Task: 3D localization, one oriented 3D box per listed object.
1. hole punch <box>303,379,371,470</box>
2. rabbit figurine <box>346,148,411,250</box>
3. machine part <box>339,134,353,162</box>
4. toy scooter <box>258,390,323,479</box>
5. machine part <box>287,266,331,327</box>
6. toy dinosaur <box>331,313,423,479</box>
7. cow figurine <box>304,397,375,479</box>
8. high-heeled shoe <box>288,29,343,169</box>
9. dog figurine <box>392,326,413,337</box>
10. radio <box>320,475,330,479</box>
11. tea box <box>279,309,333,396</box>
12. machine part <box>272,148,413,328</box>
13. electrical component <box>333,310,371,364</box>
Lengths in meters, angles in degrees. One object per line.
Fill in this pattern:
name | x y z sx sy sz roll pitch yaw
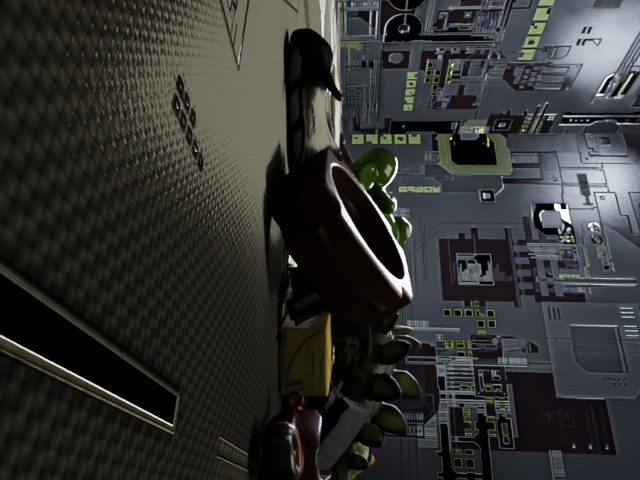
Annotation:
hole punch | 0.014 0.274 0.785 0.142 0.092 0.116 -52 177 -1
rabbit figurine | 0.076 -0.080 0.919 0.159 0.121 0.170 17 82 -47
machine part | 0.040 -0.167 1.214 0.179 0.056 0.179 159 -92 -87
toy scooter | -0.029 0.253 0.606 0.135 0.075 0.183 -84 168 -62
machine part | -0.015 0.072 0.760 0.039 0.084 0.139 56 -1 -22
toy dinosaur | 0.065 0.244 0.908 0.105 0.199 0.471 41 53 -44
cow figurine | 0.028 0.357 1.038 0.195 0.085 0.127 57 -11 26
high-heeled shoe | -0.026 -0.187 0.820 0.145 0.086 0.248 58 -33 26
dog figurine | 0.079 0.167 1.112 0.108 0.219 0.191 90 3 -65
radio | -0.006 0.565 1.000 0.230 0.073 0.130 -86 174 -61
tea box | -0.016 0.153 0.794 0.169 0.068 0.098 -60 150 -80
machine part | 0.029 -0.004 0.694 0.201 0.087 0.201 50 19 -21
electrical component | 0.050 0.134 0.841 0.134 0.058 0.115 68 23 -80
